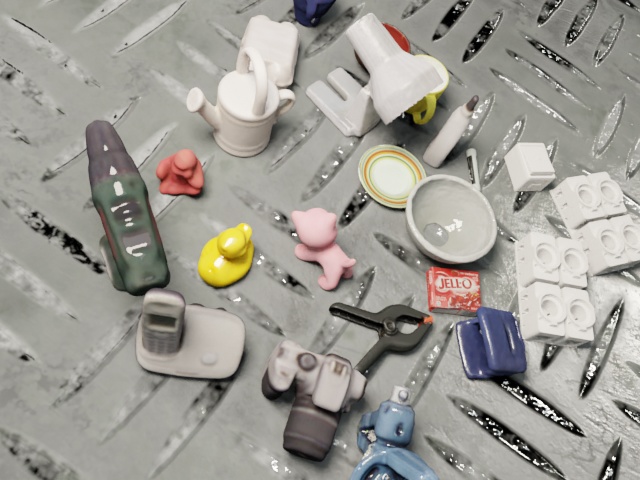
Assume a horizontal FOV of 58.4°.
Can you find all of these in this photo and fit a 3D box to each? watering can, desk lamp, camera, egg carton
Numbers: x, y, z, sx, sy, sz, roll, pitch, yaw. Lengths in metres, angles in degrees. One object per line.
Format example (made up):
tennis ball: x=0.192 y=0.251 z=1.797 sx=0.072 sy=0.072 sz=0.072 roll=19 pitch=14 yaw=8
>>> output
watering can: x=-0.123 y=-0.224 z=0.927 sx=0.173 sy=0.194 sz=0.101 roll=-35 pitch=78 yaw=-26
desk lamp: x=0.091 y=-0.272 z=0.998 sx=0.203 sy=0.213 sz=0.118 roll=46 pitch=63 yaw=8
camera: x=-0.016 y=0.227 z=0.800 sx=0.143 sy=0.100 sz=0.137 roll=22 pitch=62 yaw=-4
egg carton: x=-0.095 y=-0.347 z=1.063 sx=0.107 sy=0.069 sz=0.150 roll=11 pitch=63 yaw=-10

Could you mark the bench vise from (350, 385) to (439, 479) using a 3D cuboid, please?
bench vise: x=0.092 y=0.289 z=0.734 sx=0.122 sy=0.219 sz=0.207 roll=-2 pitch=66 yaw=-16

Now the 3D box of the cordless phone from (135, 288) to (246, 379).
cordless phone: x=-0.169 y=0.119 z=0.760 sx=0.148 sy=0.185 sz=0.094 roll=7 pitch=64 yaw=-12

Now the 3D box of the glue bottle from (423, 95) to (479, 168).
glue bottle: x=0.243 y=-0.204 z=1.031 sx=0.037 sy=0.173 sz=0.078 roll=30 pitch=62 yaw=0

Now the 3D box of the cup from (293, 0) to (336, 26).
cup: x=-0.017 y=-0.459 z=1.122 sx=0.092 sy=0.095 sz=0.118 roll=13 pitch=63 yaw=-9

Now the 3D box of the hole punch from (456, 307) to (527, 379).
hole punch: x=0.284 y=0.162 z=0.919 sx=0.101 sy=0.091 sz=0.108 roll=-1 pitch=66 yaw=-16

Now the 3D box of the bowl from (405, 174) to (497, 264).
bowl: x=0.216 y=-0.026 z=0.997 sx=0.168 sy=0.074 sz=0.167 roll=6 pitch=64 yaw=-13

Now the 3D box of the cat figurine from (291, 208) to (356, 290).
cat figurine: x=0.008 y=0.003 z=0.901 sx=0.067 sy=0.117 sz=0.127 roll=-38 pitch=80 yaw=-27

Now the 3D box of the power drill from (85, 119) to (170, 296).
power drill: x=-0.266 y=-0.018 z=0.784 sx=0.076 sy=0.208 sz=0.229 roll=-19 pitch=72 yaw=-22

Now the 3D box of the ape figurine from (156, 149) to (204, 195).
ape figurine: x=-0.216 y=-0.112 z=0.907 sx=0.078 sy=0.092 sz=0.076 roll=39 pitch=62 yaw=5

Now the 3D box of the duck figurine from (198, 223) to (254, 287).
duck figurine: x=-0.140 y=0.017 z=0.872 sx=0.077 sy=0.086 sz=0.105 roll=38 pitch=62 yaw=4
